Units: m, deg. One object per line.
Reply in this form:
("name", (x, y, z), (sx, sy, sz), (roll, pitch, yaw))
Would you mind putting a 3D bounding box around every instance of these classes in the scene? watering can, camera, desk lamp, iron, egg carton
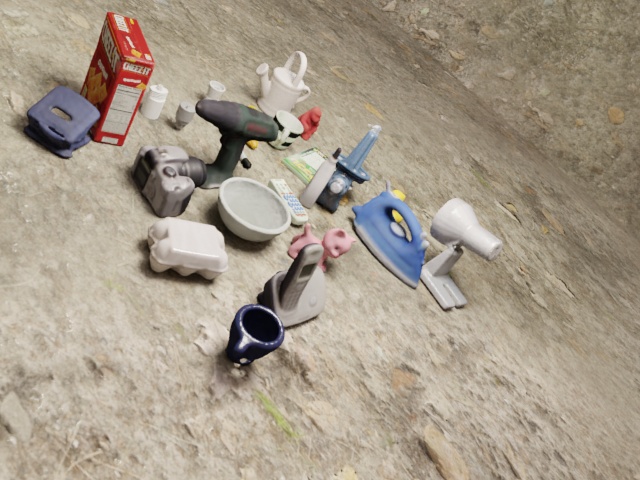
("watering can", (-0.101, -0.451, 1.638), (0.173, 0.194, 0.100), (-12, 57, -48))
("camera", (-0.291, -0.133, 1.174), (0.137, 0.100, 0.143), (-9, 55, -47))
("desk lamp", (0.347, 0.031, 1.444), (0.118, 0.213, 0.203), (-4, 51, -44))
("iron", (0.200, -0.019, 1.437), (0.119, 0.141, 0.258), (-11, 56, -48))
("egg carton", (-0.245, 0.017, 1.064), (0.151, 0.069, 0.107), (11, 42, -33))

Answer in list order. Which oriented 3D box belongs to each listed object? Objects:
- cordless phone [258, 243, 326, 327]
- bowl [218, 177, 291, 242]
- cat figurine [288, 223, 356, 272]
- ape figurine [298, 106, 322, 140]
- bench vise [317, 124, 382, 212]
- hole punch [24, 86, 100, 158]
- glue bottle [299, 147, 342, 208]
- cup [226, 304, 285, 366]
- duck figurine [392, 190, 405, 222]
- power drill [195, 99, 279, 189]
("cordless phone", (-0.023, 0.074, 1.090), (0.148, 0.185, 0.094), (-15, 59, -49))
("bowl", (-0.151, -0.052, 1.225), (0.168, 0.074, 0.167), (24, 36, -18))
("cat figurine", (0.012, 0.005, 1.263), (0.128, 0.117, 0.067), (26, 35, -15))
("ape figurine", (-0.028, -0.349, 1.673), (0.078, 0.092, 0.076), (-4, 51, -44))
("bench vise", (0.089, -0.182, 1.463), (0.122, 0.219, 0.207), (25, 36, -17))
("hole punch", (-0.500, -0.232, 1.114), (0.109, 0.091, 0.101), (34, 34, -4))
("glue bottle", (0.007, -0.160, 1.406), (0.037, 0.173, 0.078), (29, 34, -10))
("cup", (-0.123, 0.176, 0.959), (0.091, 0.095, 0.118), (39, 34, 3))
("duck figurine", (0.202, -0.099, 1.584), (0.105, 0.086, 0.077), (16, 39, -27))
("power drill", (-0.204, -0.211, 1.247), (0.230, 0.208, 0.075), (-10, 55, -47))
